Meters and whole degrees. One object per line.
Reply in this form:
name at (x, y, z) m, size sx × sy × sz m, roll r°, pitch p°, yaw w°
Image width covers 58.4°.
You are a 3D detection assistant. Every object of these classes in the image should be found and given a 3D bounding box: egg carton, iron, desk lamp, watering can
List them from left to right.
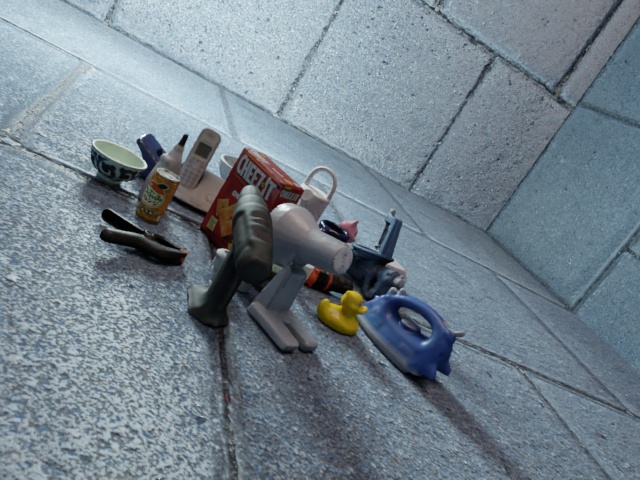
desk lamp at (-0.041, 0.063, 1.065) m, size 0.118 × 0.213 × 0.202 m, roll 11°, pitch 27°, yaw -51°
watering can at (-0.020, -0.124, 1.680) m, size 0.101 × 0.194 × 0.173 m, roll 29°, pitch 17°, yaw -11°
egg carton at (0.179, 0.083, 1.665) m, size 0.151 × 0.069 × 0.107 m, roll 21°, pitch 20°, yaw -34°
iron at (0.194, 0.186, 1.265) m, size 0.257 × 0.141 × 0.119 m, roll 42°, pitch 19°, yaw 29°

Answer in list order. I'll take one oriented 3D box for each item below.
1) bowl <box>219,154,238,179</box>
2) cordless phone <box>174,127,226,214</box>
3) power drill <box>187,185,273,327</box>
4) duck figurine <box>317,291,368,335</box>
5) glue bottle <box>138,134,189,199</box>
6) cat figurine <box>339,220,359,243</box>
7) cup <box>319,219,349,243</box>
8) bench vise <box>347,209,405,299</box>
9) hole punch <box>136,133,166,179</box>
bowl at (-0.228, -0.176, 1.665) m, size 0.168 × 0.074 × 0.167 m, roll 29°, pitch 16°, yaw -9°
cordless phone at (-0.261, -0.160, 1.362) m, size 0.148 × 0.185 × 0.094 m, roll 27°, pitch 17°, yaw -17°
power drill at (-0.146, 0.032, 0.973) m, size 0.076 × 0.208 × 0.229 m, roll 24°, pitch 18°, yaw -26°
duck figurine at (0.052, 0.145, 1.223) m, size 0.105 × 0.086 × 0.077 m, roll 28°, pitch 17°, yaw -15°
glue bottle at (-0.330, -0.157, 1.249) m, size 0.037 × 0.173 × 0.078 m, roll 37°, pitch 17°, yaw 18°
cat figurine at (0.066, -0.014, 1.653) m, size 0.067 × 0.117 × 0.128 m, roll 36°, pitch 17°, yaw 15°
cup at (0.014, 0.006, 1.544) m, size 0.091 × 0.095 × 0.118 m, roll 39°, pitch 17°, yaw 22°
bench vise at (0.175, 0.041, 1.512) m, size 0.206 × 0.219 × 0.122 m, roll 41°, pitch 19°, yaw 29°
hole punch at (-0.401, -0.197, 1.382) m, size 0.101 × 0.091 × 0.108 m, roll 29°, pitch 16°, yaw -9°
